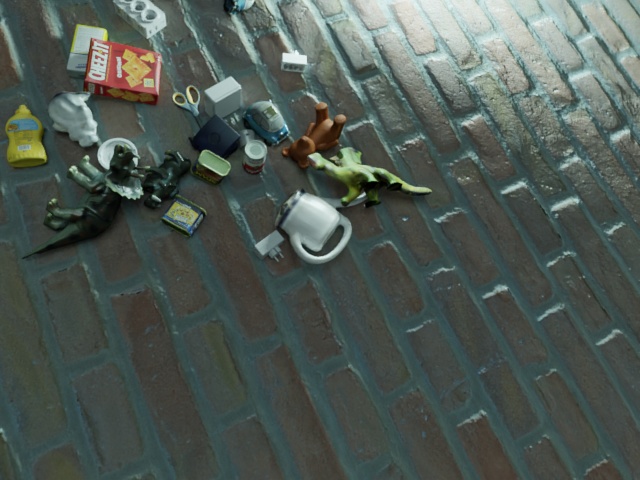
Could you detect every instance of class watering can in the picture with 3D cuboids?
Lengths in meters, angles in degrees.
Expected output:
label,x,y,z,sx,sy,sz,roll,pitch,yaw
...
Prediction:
label,x,y,z,sx,sy,sz,roll,pitch,yaw
watering can,0.005,-0.078,1.558,0.224,0.102,0.355,33,53,2

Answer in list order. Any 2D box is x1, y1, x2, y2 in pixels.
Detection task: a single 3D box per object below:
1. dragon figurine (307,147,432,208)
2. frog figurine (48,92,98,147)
label,x,y,z,sx,sy,sz,roll,pitch,yaw
dragon figurine,0.142,-0.220,1.621,0.411,0.119,0.248,-1,48,-31
frog figurine,-0.723,-0.347,1.507,0.137,0.122,0.161,-16,80,17
